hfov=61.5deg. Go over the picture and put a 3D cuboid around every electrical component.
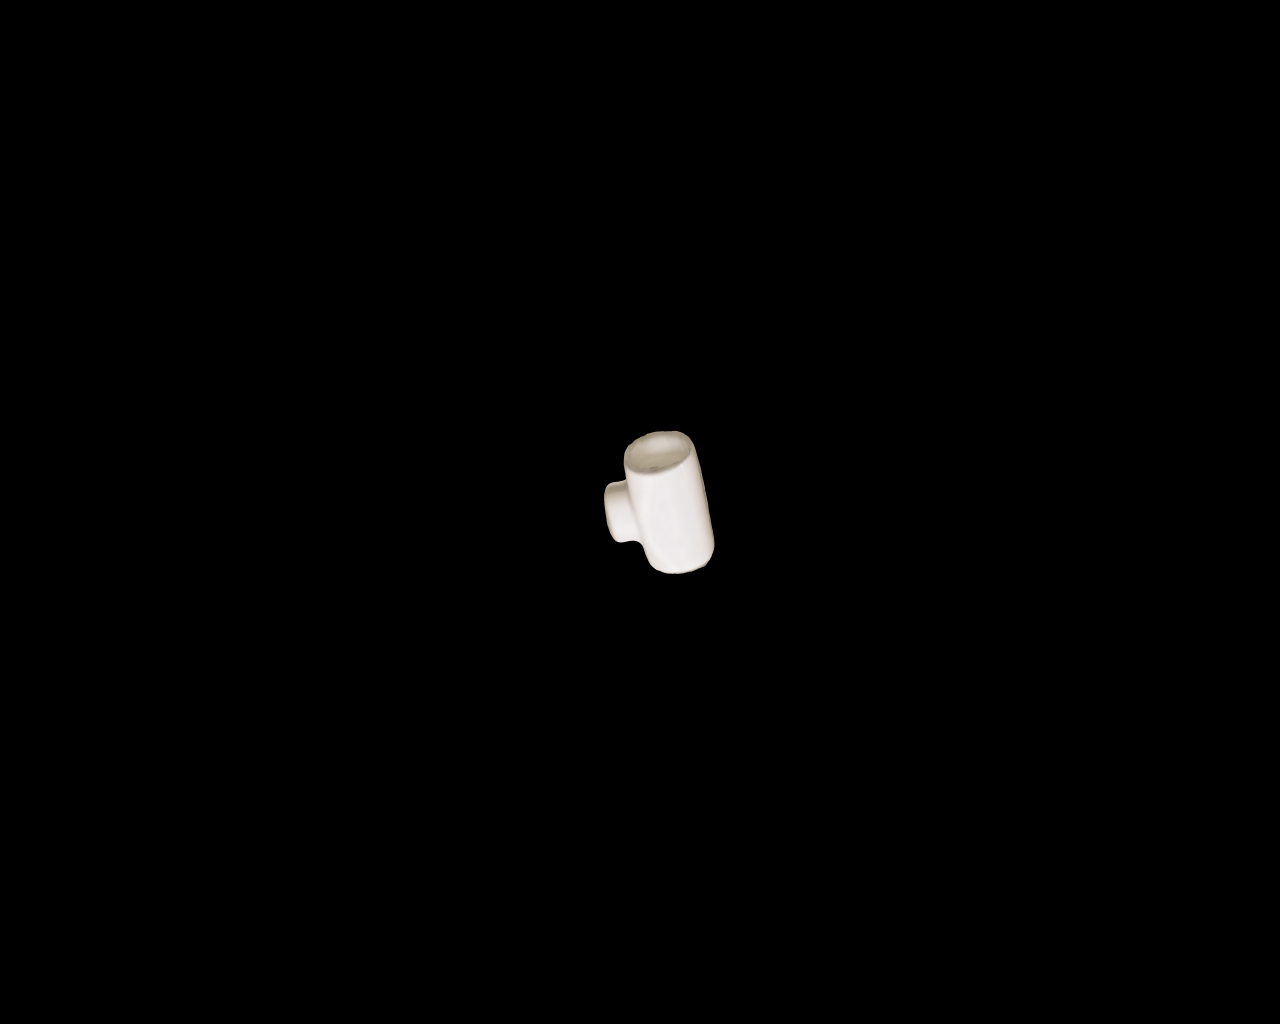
[{"bbox_3d":[0.001,-0.003,0.650,0.079,0.077,0.044,-9,36,7],"label":"electrical component"}]
